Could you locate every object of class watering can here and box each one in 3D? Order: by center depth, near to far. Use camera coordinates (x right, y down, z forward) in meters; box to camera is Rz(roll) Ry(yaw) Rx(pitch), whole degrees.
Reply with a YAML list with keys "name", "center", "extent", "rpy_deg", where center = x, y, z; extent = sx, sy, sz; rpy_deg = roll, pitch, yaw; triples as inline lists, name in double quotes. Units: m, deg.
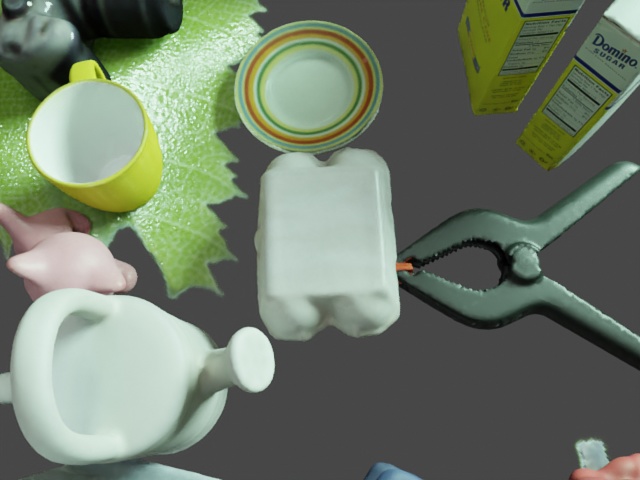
- name: "watering can"
  center: [-0.119, 0.082, 0.356]
  extent: [0.173, 0.194, 0.101]
  rpy_deg: [-28, 73, -5]

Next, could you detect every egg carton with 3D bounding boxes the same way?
- name: "egg carton"
  center: [0.004, 0.002, 0.438]
  extent: [0.107, 0.069, 0.150]
  rpy_deg: [-4, 73, 2]

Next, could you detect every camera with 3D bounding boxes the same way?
- name: "camera"
  center: [-0.197, -0.204, 0.495]
  extent: [0.136, 0.101, 0.143]
  rpy_deg: [2, 73, 4]

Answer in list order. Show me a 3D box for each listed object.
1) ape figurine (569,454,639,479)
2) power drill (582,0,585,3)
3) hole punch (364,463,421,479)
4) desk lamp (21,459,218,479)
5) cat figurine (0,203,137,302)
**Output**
- name: "ape figurine"
  center: [0.203, 0.172, 0.363]
  extent: [0.077, 0.092, 0.076]
  rpy_deg: [19, 75, 9]
- name: "power drill"
  center: [0.196, -0.294, 0.442]
  extent: [0.075, 0.208, 0.229]
  rpy_deg: [-25, 73, -4]
- name: "hole punch"
  center: [0.060, 0.206, 0.362]
  extent: [0.101, 0.091, 0.109]
  rpy_deg: [25, 76, 10]
- name: "desk lamp"
  center: [-0.178, 0.171, 0.323]
  extent: [0.203, 0.213, 0.118]
  rpy_deg: [9, 74, 6]
- name: "cat figurine"
  center: [-0.192, 0.016, 0.420]
  extent: [0.127, 0.118, 0.067]
  rpy_deg: [39, 80, 14]
